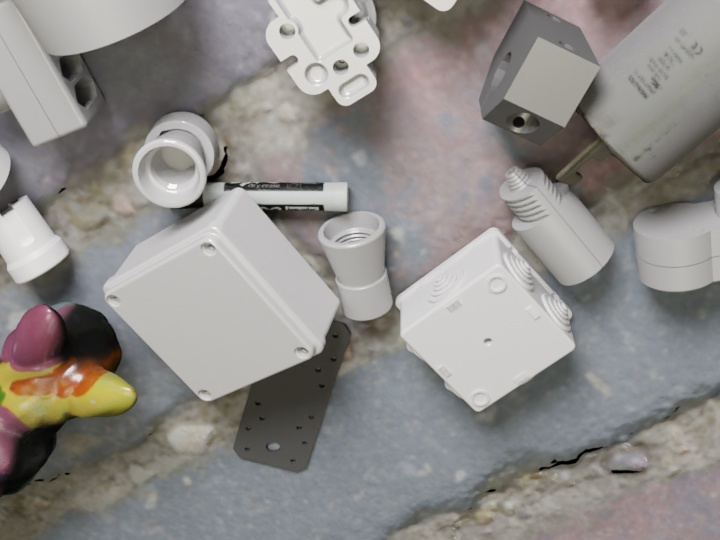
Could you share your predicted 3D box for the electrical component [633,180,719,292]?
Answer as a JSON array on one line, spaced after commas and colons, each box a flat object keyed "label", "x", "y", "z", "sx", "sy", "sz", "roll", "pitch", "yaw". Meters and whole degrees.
[{"label": "electrical component", "x": 0.240, "y": -0.036, "z": 0.669, "sx": 0.138, "sy": 0.052, "sz": 0.073, "roll": -9, "pitch": 117, "yaw": 7}]

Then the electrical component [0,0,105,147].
[{"label": "electrical component", "x": -0.210, "y": -0.117, "z": 0.646, "sx": 0.076, "sy": 0.047, "sz": 0.083, "roll": -20, "pitch": 115, "yaw": 12}]

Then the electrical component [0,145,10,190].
[{"label": "electrical component", "x": -0.280, "y": -0.043, "z": 0.686, "sx": 0.138, "sy": 0.052, "sz": 0.073, "roll": -21, "pitch": 145, "yaw": 15}]

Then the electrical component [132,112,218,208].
[{"label": "electrical component", "x": -0.113, "y": -0.069, "z": 0.663, "sx": 0.045, "sy": 0.055, "sz": 0.045, "roll": 1, "pitch": 118, "yaw": 2}]

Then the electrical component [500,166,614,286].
[{"label": "electrical component", "x": 0.120, "y": -0.033, "z": 0.680, "sx": 0.043, "sy": 0.043, "sz": 0.081, "roll": -36, "pitch": 111, "yaw": 19}]

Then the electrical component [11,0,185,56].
[{"label": "electrical component", "x": -0.146, "y": -0.163, "z": 0.593, "sx": 0.099, "sy": 0.099, "sz": 0.064, "roll": -16, "pitch": 122, "yaw": 10}]

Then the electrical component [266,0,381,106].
[{"label": "electrical component", "x": -0.020, "y": -0.140, "z": 0.621, "sx": 0.058, "sy": 0.057, "sz": 0.078, "roll": -30, "pitch": 113, "yaw": 16}]

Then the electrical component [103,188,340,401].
[{"label": "electrical component", "x": -0.089, "y": 0.019, "z": 0.694, "sx": 0.109, "sy": 0.056, "sz": 0.108, "roll": -25, "pitch": 116, "yaw": 33}]

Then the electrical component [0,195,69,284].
[{"label": "electrical component", "x": -0.219, "y": -0.020, "z": 0.702, "sx": 0.040, "sy": 0.040, "sz": 0.046, "roll": -25, "pitch": 108, "yaw": 14}]

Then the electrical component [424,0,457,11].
[{"label": "electrical component", "x": 0.056, "y": -0.243, "z": 0.561, "sx": 0.105, "sy": 0.060, "sz": 0.186, "roll": 31, "pitch": 115, "yaw": -14}]

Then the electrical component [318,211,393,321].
[{"label": "electrical component", "x": 0.000, "y": 0.000, "z": 0.704, "sx": 0.044, "sy": 0.044, "sz": 0.065, "roll": -8, "pitch": 122, "yaw": 6}]

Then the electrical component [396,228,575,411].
[{"label": "electrical component", "x": 0.084, "y": 0.035, "z": 0.715, "sx": 0.100, "sy": 0.048, "sz": 0.099, "roll": -37, "pitch": 112, "yaw": 20}]
